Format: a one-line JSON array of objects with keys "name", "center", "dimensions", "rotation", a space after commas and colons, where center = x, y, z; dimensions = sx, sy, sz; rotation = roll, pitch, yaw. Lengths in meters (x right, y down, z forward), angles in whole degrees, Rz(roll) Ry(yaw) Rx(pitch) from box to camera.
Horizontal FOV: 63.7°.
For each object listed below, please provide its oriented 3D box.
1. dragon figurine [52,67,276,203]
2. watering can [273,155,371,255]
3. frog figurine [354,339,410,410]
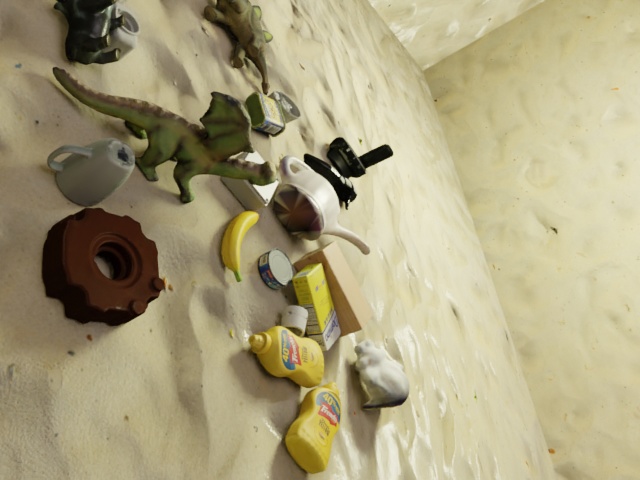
[{"name": "dragon figurine", "center": [-0.228, -0.197, 0.902], "dimensions": [0.404, 0.241, 0.125], "rotation": [40, 41, -42]}, {"name": "watering can", "center": [0.004, -0.066, 1.309], "dimensions": [0.346, 0.102, 0.228], "rotation": [51, 29, -6]}, {"name": "frog figurine", "center": [0.150, 0.319, 1.245], "dimensions": [0.137, 0.121, 0.161], "rotation": [2, 77, -39]}]
